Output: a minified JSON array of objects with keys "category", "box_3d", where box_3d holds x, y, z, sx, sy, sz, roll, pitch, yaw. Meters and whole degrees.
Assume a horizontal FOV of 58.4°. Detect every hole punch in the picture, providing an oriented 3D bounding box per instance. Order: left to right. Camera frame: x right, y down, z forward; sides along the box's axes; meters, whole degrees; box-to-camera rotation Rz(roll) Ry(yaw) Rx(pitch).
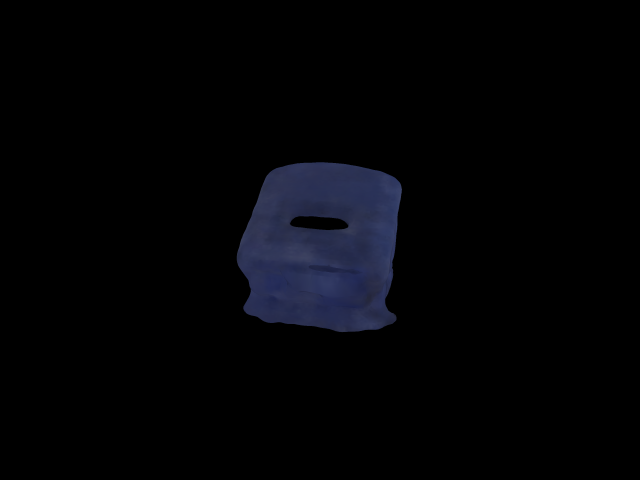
[{"category":"hole punch","box_3d":[0.004,0.001,0.400,0.108,0.091,0.101,5,25,11]}]
